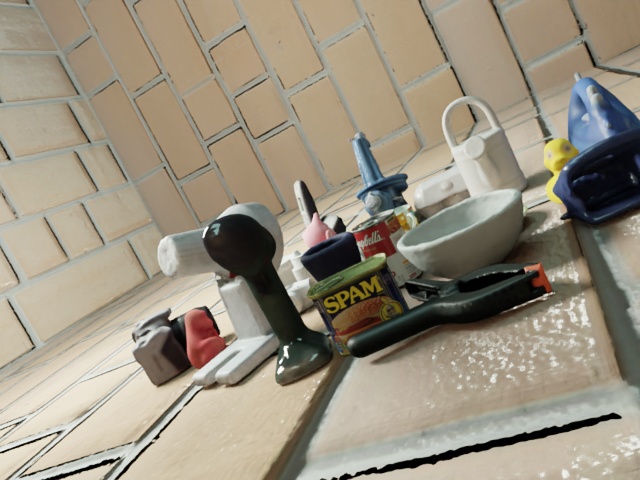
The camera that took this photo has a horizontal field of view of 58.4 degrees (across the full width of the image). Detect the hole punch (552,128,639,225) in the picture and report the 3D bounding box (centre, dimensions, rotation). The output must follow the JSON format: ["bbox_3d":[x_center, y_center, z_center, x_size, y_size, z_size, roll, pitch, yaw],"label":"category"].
[{"bbox_3d":[0.337,-0.078,0.690,0.108,0.091,0.101,-26,8,5],"label":"hole punch"}]

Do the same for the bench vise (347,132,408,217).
[{"bbox_3d":[0.128,-0.127,1.210,0.121,0.220,0.207,-27,8,3],"label":"bench vise"}]

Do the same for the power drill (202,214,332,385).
[{"bbox_3d":[-0.065,0.060,0.689,0.075,0.208,0.229,-27,8,0],"label":"power drill"}]

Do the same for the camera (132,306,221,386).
[{"bbox_3d":[-0.251,0.166,1.003,0.137,0.101,0.143,-28,8,-9],"label":"camera"}]

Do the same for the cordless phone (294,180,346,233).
[{"bbox_3d":[-0.008,-0.046,1.263,0.094,0.185,0.147,-29,9,-16],"label":"cordless phone"}]

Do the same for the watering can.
[{"bbox_3d":[0.289,-0.164,1.024,0.101,0.194,0.173,-27,8,1],"label":"watering can"}]

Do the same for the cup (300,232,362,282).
[{"bbox_3d":[0.025,0.047,0.891,0.092,0.095,0.117,-29,8,-13],"label":"cup"}]

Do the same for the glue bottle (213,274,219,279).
[{"bbox_3d":[-0.159,0.072,1.041,0.078,0.173,0.037,-21,10,34],"label":"glue bottle"}]

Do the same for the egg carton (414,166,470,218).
[{"bbox_3d":[0.261,-0.101,1.160,0.150,0.069,0.107,-25,8,16],"label":"egg carton"}]

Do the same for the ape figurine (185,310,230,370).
[{"bbox_3d":[-0.181,0.152,0.902,0.076,0.092,0.078,-26,8,8],"label":"ape figurine"}]

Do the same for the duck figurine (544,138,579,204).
[{"bbox_3d":[0.358,-0.108,0.835,0.077,0.086,0.105,-22,9,29],"label":"duck figurine"}]

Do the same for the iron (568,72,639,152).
[{"bbox_3d":[0.452,-0.202,0.925,0.118,0.141,0.259,-23,9,23],"label":"iron"}]

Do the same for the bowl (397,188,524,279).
[{"bbox_3d":[0.187,0.003,0.724,0.167,0.075,0.167,-26,8,4],"label":"bowl"}]

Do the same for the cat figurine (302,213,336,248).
[{"bbox_3d":[0.010,0.004,1.128,0.067,0.118,0.127,-29,8,-12],"label":"cat figurine"}]

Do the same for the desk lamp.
[{"bbox_3d":[-0.128,0.067,0.830,0.117,0.213,0.204,-19,11,42],"label":"desk lamp"}]
